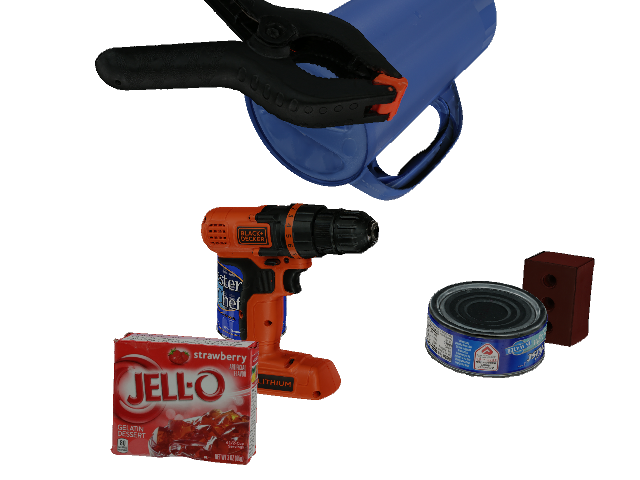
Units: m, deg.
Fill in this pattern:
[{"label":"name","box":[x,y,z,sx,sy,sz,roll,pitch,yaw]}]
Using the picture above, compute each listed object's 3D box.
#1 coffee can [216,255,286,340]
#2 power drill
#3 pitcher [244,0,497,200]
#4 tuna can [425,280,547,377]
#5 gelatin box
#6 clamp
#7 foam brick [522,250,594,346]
[{"label":"coffee can","box":[-0.097,0.063,1.524,0.103,0.140,0.103,2,22,-1]},{"label":"power drill","box":[-0.025,0.056,1.032,0.185,0.188,0.057,2,12,29]},{"label":"pitcher","box":[0.062,-0.155,0.963,0.145,0.149,0.242,19,45,35]},{"label":"tuna can","box":[0.118,0.062,0.762,0.086,0.034,0.086,1,25,0]},{"label":"gelatin box","box":[-0.084,0.097,0.663,0.089,0.073,0.030,3,5,9]},{"label":"clamp","box":[-0.039,-0.103,0.609,0.171,0.120,0.039,26,-29,8]},{"label":"foam brick","box":[0.220,0.054,0.996,0.053,0.078,0.051,9,15,31]}]
